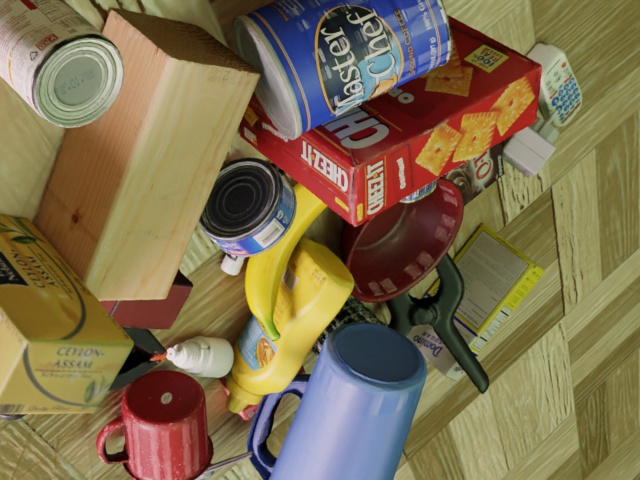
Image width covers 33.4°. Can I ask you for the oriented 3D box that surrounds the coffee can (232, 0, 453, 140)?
[{"bbox_3d":[0.017,-0.154,0.830,0.140,0.103,0.103,-27,141,-11],"label":"coffee can"}]

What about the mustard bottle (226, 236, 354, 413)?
[{"bbox_3d":[-0.042,0.097,1.086,0.058,0.096,0.192,24,106,-32],"label":"mustard bottle"}]

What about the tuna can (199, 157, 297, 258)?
[{"bbox_3d":[-0.066,-0.030,0.949,0.086,0.086,0.033,-47,143,-3],"label":"tuna can"}]

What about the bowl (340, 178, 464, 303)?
[{"bbox_3d":[0.076,-0.012,1.144,0.161,0.055,0.162,-27,140,-25],"label":"bowl"}]

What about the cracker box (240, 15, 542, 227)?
[{"bbox_3d":[0.060,-0.121,0.929,0.213,0.164,0.072,-29,138,-26],"label":"cracker box"}]

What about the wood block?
[{"bbox_3d":[-0.140,-0.063,0.832,0.090,0.091,0.206,1,122,-47],"label":"wood block"}]

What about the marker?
[{"bbox_3d":[-0.064,-0.021,1.017,0.020,0.020,0.121,1,122,-48],"label":"marker"}]

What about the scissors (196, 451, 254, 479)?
[{"bbox_3d":[-0.115,0.238,1.124,0.202,0.016,0.096,-29,177,33],"label":"scissors"}]

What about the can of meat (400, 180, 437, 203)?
[{"bbox_3d":[0.069,-0.095,1.021,0.057,0.102,0.084,-31,144,-24],"label":"can of meat"}]

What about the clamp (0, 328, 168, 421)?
[{"bbox_3d":[-0.213,0.112,0.964,0.171,0.039,0.120,18,110,-53],"label":"clamp"}]

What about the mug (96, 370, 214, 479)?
[{"bbox_3d":[-0.164,0.187,1.053,0.117,0.093,0.081,-13,129,-20],"label":"mug"}]

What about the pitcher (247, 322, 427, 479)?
[{"bbox_3d":[0.019,0.203,1.119,0.149,0.145,0.243,5,124,-17],"label":"pitcher"}]

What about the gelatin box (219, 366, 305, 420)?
[{"bbox_3d":[-0.063,0.147,1.168,0.089,0.030,0.073,-38,144,-16],"label":"gelatin box"}]

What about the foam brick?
[{"bbox_3d":[-0.162,0.043,0.942,0.078,0.053,0.051,10,115,-52],"label":"foam brick"}]

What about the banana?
[{"bbox_3d":[-0.024,-0.003,1.036,0.198,0.070,0.037,-64,164,4],"label":"banana"}]

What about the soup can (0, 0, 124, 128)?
[{"bbox_3d":[-0.184,-0.128,0.712,0.068,0.102,0.068,-29,141,-27],"label":"soup can"}]

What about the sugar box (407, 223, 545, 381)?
[{"bbox_3d":[0.185,0.077,1.318,0.176,0.093,0.048,-53,146,7],"label":"sugar box"}]

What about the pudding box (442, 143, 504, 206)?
[{"bbox_3d":[0.156,-0.092,1.172,0.090,0.039,0.113,-37,144,-16],"label":"pudding box"}]

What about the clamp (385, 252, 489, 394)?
[{"bbox_3d":[0.130,0.090,1.249,0.164,0.036,0.210,7,105,-3],"label":"clamp"}]
